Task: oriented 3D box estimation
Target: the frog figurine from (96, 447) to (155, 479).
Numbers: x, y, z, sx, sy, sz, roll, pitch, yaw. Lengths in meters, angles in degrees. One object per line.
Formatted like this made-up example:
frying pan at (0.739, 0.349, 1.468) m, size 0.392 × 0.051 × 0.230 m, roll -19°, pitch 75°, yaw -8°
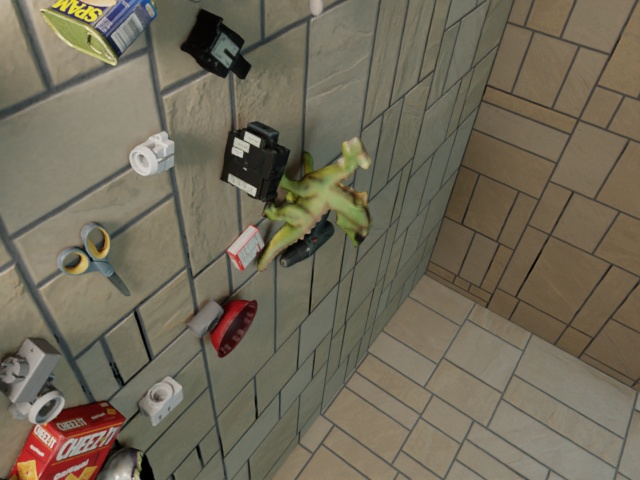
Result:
frog figurine at (-0.459, 0.537, 1.137) m, size 0.160 × 0.124 × 0.135 m, roll -20°, pitch 159°, yaw -5°

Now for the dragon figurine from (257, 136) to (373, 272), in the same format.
dragon figurine at (0.004, -0.062, 1.224) m, size 0.123 × 0.244 × 0.404 m, roll -23°, pitch 135°, yaw -64°

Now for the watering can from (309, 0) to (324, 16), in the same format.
watering can at (-0.033, -0.493, 0.781) m, size 0.228 × 0.105 × 0.339 m, roll -41°, pitch 151°, yaw -40°
